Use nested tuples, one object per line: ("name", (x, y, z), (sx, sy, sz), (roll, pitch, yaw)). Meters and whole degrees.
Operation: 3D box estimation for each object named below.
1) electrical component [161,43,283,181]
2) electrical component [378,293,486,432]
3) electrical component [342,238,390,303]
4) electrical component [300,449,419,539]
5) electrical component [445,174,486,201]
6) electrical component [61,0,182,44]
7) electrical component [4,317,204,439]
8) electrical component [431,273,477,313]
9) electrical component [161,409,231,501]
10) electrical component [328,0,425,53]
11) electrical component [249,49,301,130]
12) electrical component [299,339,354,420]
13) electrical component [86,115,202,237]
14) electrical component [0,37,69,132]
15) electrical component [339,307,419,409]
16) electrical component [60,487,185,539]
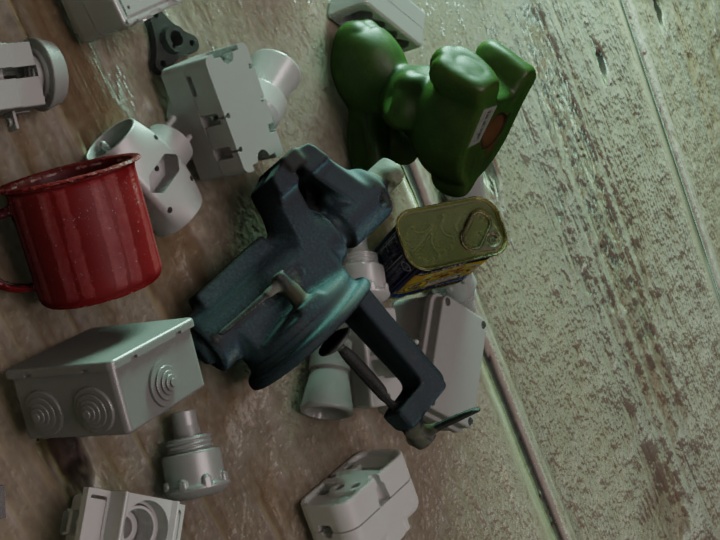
("electrical component", (-0.107, -0.118, 0.814), (0.050, 0.056, 0.089), (-38, 115, -49))
("electrical component", (0.067, 0.086, 0.982), (0.078, 0.057, 0.113), (32, 60, -42))
("electrical component", (0.000, 0.000, 0.931), (0.048, 0.048, 0.062), (12, 67, -48))
("electrical component", (0.003, 0.196, 0.887), (0.095, 0.054, 0.059), (-32, 107, -48))
("electrical component", (0.109, -0.066, 1.070), (0.045, 0.045, 0.055), (-35, 110, -47))
("electrical component", (-0.180, -0.214, 0.746), (0.062, 0.061, 0.096), (-42, 114, -45))
("electrical component", (-0.159, 0.069, 0.686), (0.100, 0.100, 0.048), (-32, 112, -60))
("electrical component", (0.093, 0.018, 1.037), (0.062, 0.048, 0.048), (60, 44, -33))
("electrical component", (-0.120, 0.131, 0.764), (0.048, 0.048, 0.062), (-3, 78, -50))
("electrical component", (0.019, -0.252, 0.998), (0.083, 0.047, 0.075), (28, 63, -44))
("electrical component", (-0.077, -0.143, 0.866), (0.045, 0.045, 0.055), (46, 51, -34))
("electrical component", (-0.025, 0.086, 0.887), (0.044, 0.044, 0.065), (27, 58, -44))
("electrical component", (-0.146, -0.078, 0.773), (0.077, 0.043, 0.079), (51, 48, -30))
("electrical component", (-0.223, -0.124, 0.692), (0.055, 0.048, 0.066), (-18, 97, -42))
("electrical component", (0.021, 0.073, 0.915), (0.047, 0.076, 0.083), (-1, 83, -50))
("electrical component", (-0.161, 0.205, 0.686), (0.079, 0.063, 0.121), (25, 65, -45))
